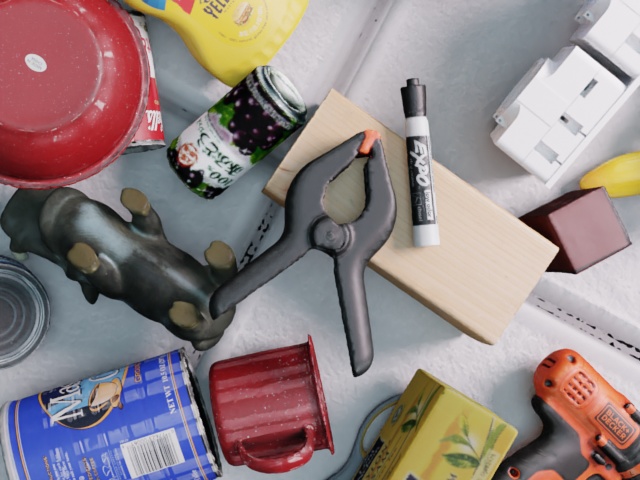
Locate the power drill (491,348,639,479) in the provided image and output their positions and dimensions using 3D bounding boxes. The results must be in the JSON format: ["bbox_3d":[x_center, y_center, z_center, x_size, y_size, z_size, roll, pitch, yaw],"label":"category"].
[{"bbox_3d":[0.197,0.207,0.850,0.184,0.057,0.187,44,84,-8],"label":"power drill"}]

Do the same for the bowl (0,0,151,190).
[{"bbox_3d":[-0.197,-0.117,0.739,0.162,0.055,0.162,0,89,-12],"label":"bowl"}]

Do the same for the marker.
[{"bbox_3d":[0.071,-0.056,0.765,0.020,0.020,0.121,-5,90,-5],"label":"marker"}]

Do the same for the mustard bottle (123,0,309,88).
[{"bbox_3d":[-0.103,-0.204,0.781,0.191,0.058,0.096,38,93,-31],"label":"mustard bottle"}]

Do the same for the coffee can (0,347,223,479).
[{"bbox_3d":[-0.154,0.149,0.797,0.140,0.103,0.103,-17,92,-5],"label":"coffee can"}]

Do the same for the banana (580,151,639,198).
[{"bbox_3d":[0.312,-0.039,0.866,0.197,0.037,0.069,19,87,-5],"label":"banana"}]

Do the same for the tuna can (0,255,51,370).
[{"bbox_3d":[-0.249,0.055,0.807,0.086,0.034,0.086,-5,101,-26],"label":"tuna can"}]

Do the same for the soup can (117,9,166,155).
[{"bbox_3d":[-0.158,-0.117,0.810,0.068,0.068,0.102,-8,91,-5],"label":"soup can"}]

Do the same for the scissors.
[{"bbox_3d":[0.026,0.211,0.857,0.096,0.016,0.202,43,87,-4],"label":"scissors"}]

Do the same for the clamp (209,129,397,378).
[{"bbox_3d":[-0.005,0.001,0.749,0.120,0.039,0.171,14,82,-10],"label":"clamp"}]

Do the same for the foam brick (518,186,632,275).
[{"bbox_3d":[0.199,-0.008,0.838,0.053,0.078,0.051,-28,92,-6],"label":"foam brick"}]

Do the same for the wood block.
[{"bbox_3d":[0.065,-0.016,0.820,0.206,0.090,0.091,34,88,-4],"label":"wood block"}]

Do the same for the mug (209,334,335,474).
[{"bbox_3d":[-0.036,0.132,0.805,0.081,0.117,0.093,-12,125,0],"label":"mug"}]
